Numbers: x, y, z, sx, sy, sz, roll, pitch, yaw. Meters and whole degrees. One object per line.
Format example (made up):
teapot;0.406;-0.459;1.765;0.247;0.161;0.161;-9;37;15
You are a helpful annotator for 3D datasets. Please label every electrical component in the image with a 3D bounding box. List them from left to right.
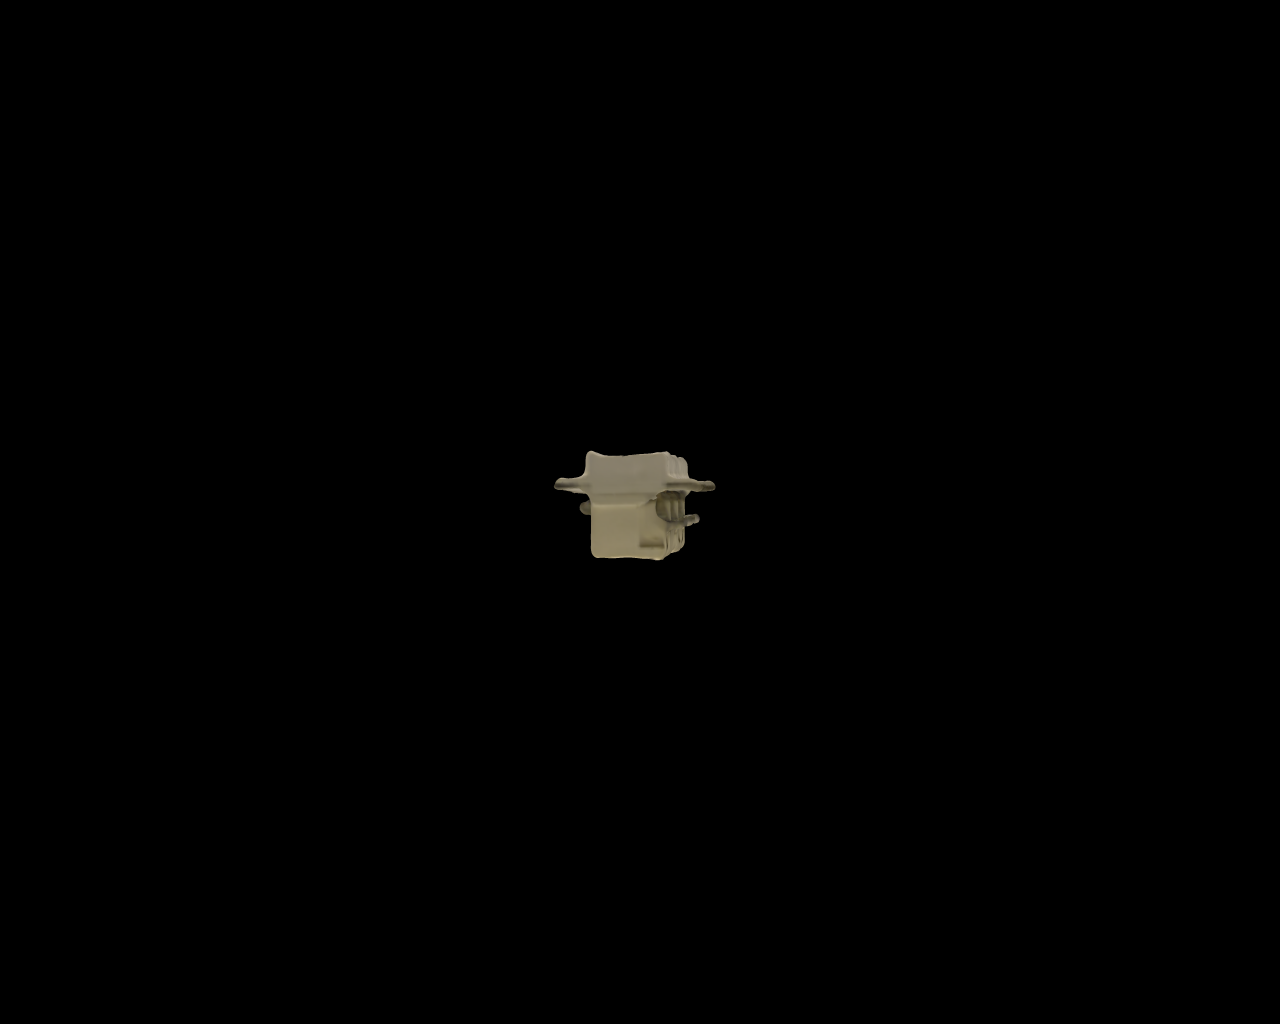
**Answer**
electrical component;0.001;-0.003;0.650;0.079;0.063;0.121;0;0;8
